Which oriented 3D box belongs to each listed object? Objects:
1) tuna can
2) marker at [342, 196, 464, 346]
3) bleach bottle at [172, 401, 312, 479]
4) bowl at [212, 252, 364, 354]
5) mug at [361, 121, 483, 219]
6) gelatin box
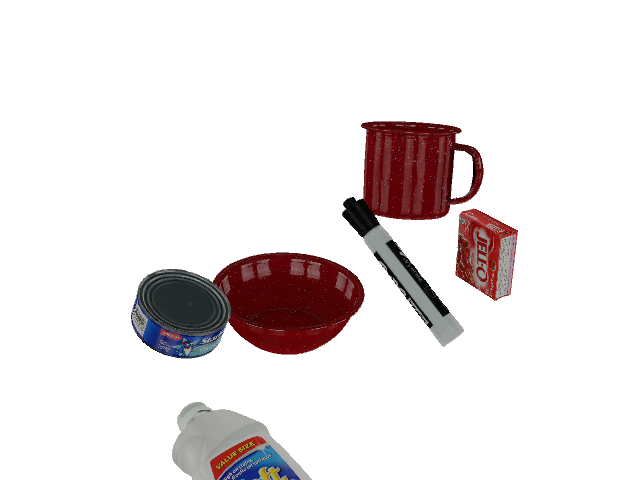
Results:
[{"bbox_3d":[-0.126,0.066,0.960,0.086,0.034,0.086,16,34,-11],"label":"tuna can"},{"bbox_3d":[0.055,0.019,0.733,0.020,0.121,0.020,-35,-11,-8],"label":"marker"},{"bbox_3d":[-0.052,0.202,0.793,0.102,0.068,0.251,-18,33,-24],"label":"bleach bottle"},{"bbox_3d":[-0.035,0.073,1.135,0.162,0.055,0.162,2,28,-1],"label":"bowl"},{"bbox_3d":[0.093,-0.064,0.986,0.117,0.081,0.093,7,12,20],"label":"mug"},{"bbox_3d":[0.196,0.016,1.273,0.030,0.089,0.073,-17,32,-30],"label":"gelatin box"}]
